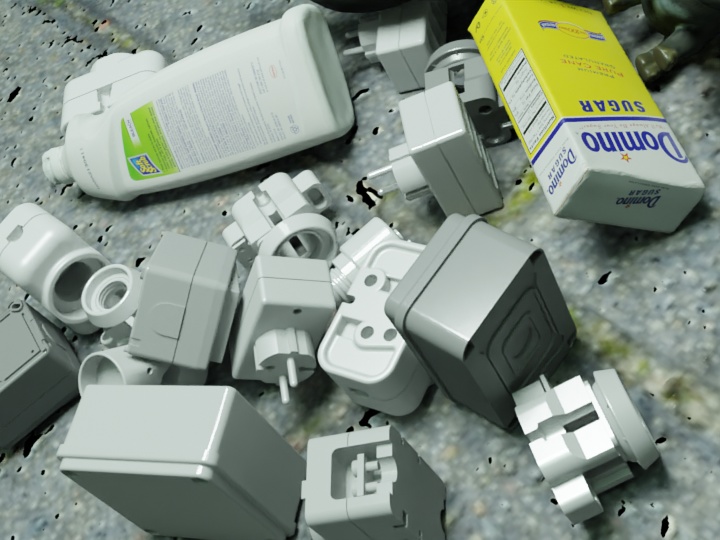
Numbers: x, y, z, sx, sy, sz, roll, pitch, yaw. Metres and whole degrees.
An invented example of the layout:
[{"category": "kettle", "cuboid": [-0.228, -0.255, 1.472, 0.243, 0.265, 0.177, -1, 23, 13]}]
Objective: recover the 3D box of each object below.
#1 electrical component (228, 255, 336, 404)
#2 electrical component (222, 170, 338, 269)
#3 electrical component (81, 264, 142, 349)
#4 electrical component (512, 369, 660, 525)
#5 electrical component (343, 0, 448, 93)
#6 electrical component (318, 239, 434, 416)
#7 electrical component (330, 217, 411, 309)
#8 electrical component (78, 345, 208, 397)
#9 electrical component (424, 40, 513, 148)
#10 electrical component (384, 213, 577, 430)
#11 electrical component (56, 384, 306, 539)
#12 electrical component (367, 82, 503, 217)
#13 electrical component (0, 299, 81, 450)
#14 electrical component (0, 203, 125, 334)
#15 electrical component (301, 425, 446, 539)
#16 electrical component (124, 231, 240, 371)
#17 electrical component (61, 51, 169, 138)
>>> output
[{"category": "electrical component", "cuboid": [-0.048, 0.046, 0.671, 0.047, 0.083, 0.075, 4, 49, -20]}, {"category": "electrical component", "cuboid": [-0.050, -0.025, 0.743, 0.078, 0.058, 0.057, -36, 47, 0]}, {"category": "electrical component", "cuboid": [-0.165, 0.027, 0.767, 0.066, 0.055, 0.048, -32, 50, 4]}, {"category": "electrical component", "cuboid": [0.124, 0.088, 0.579, 0.057, 0.058, 0.078, -28, 50, 11]}, {"category": "electrical component", "cuboid": [0.023, -0.179, 0.816, 0.076, 0.047, 0.083, -9, 55, 21]}, {"category": "electrical component", "cuboid": [0.023, 0.037, 0.662, 0.054, 0.059, 0.095, 14, 66, 33]}, {"category": "electrical component", "cuboid": [0.000, 0.000, 0.711, 0.078, 0.040, 0.040, -41, 50, -4]}, {"category": "electrical component", "cuboid": [-0.146, 0.085, 0.712, 0.043, 0.077, 0.079, 26, 110, 28]}, {"category": "electrical component", "cuboid": [0.074, -0.121, 0.745, 0.078, 0.058, 0.057, -13, 57, 19]}, {"category": "electrical component", "cuboid": [0.070, 0.030, 0.609, 0.057, 0.113, 0.078, 28, 74, 34]}, {"category": "electrical component", "cuboid": [-0.103, 0.116, 0.642, 0.109, 0.108, 0.056, -2, 55, 26]}, {"category": "electrical component", "cuboid": [0.043, -0.069, 0.708, 0.076, 0.083, 0.047, -20, 52, 14]}, {"category": "electrical component", "cuboid": [-0.252, 0.081, 0.770, 0.096, 0.061, 0.061, -40, 50, -2]}, {"category": "electrical component", "cuboid": [-0.218, 0.002, 0.784, 0.059, 0.095, 0.053, 29, 75, 38]}, {"category": "electrical component", "cuboid": [0.007, 0.128, 0.590, 0.056, 0.089, 0.050, -13, 54, 19]}, {"category": "electrical component", "cuboid": [-0.111, 0.018, 0.707, 0.061, 0.061, 0.096, 14, 17, -6]}, {"category": "electrical component", "cuboid": [-0.198, -0.140, 0.897, 0.095, 0.053, 0.059, -18, 52, 15]}]
